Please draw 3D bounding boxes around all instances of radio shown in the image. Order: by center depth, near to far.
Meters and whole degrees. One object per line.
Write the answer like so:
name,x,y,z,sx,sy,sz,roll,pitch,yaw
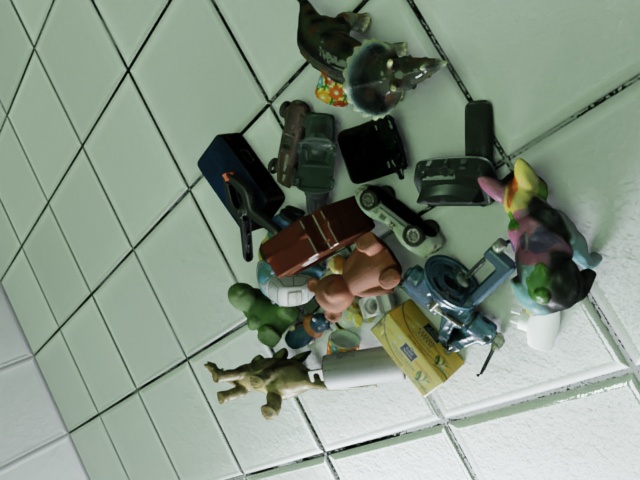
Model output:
radio,-0.193,-0.144,1.308,0.229,0.073,0.131,53,129,12

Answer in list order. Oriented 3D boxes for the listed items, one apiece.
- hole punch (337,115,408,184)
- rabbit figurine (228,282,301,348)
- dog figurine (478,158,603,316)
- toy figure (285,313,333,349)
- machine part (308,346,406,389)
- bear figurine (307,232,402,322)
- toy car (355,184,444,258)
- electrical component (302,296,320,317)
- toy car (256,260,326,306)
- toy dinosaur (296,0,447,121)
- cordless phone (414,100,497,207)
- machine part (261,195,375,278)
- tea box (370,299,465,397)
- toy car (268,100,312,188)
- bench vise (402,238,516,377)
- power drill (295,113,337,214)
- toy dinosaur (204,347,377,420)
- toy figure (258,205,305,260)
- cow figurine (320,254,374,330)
hole punch,0.105,-0.173,1.050,0.116,0.092,0.142,-16,90,12
rabbit figurine,-0.150,0.159,1.322,0.170,0.121,0.159,41,175,-10
dog figurine,0.331,-0.015,0.844,0.108,0.191,0.219,-29,100,48
toy figure,-0.027,0.212,1.285,0.154,0.064,0.058,-39,48,38
machine part,0.093,0.269,1.143,0.243,0.079,0.079,-10,98,11
bear figurine,0.061,0.079,1.067,0.196,0.132,0.120,-31,79,12
toy car,0.152,-0.043,1.046,0.202,0.073,0.056,41,126,23
electrical component,-0.026,0.142,1.288,0.063,0.021,0.094,51,130,16
toy car,-0.065,0.101,1.213,0.162,0.103,0.109,1,129,-4
toy dinosaur,0.037,-0.344,0.973,0.405,0.192,0.131,37,122,24
cordless phone,0.239,-0.150,0.951,0.147,0.088,0.184,3,94,40
machine part,-0.002,-0.003,1.103,0.201,0.201,0.087,-34,82,41
tea box,0.194,0.212,1.075,0.170,0.098,0.068,49,129,16
toy car,-0.066,-0.210,1.194,0.089,0.053,0.202,31,120,25
bench vise,0.271,0.095,0.963,0.224,0.129,0.240,46,132,15
power drill,-0.003,-0.139,1.081,0.086,0.207,0.231,5,101,6
toy dinosaur,-0.090,0.328,1.280,0.472,0.198,0.105,3,107,33
toy figure,-0.090,-0.004,1.260,0.089,0.082,0.180,55,141,38
cow figurine,0.047,0.117,1.193,0.098,0.068,0.167,-22,88,48
